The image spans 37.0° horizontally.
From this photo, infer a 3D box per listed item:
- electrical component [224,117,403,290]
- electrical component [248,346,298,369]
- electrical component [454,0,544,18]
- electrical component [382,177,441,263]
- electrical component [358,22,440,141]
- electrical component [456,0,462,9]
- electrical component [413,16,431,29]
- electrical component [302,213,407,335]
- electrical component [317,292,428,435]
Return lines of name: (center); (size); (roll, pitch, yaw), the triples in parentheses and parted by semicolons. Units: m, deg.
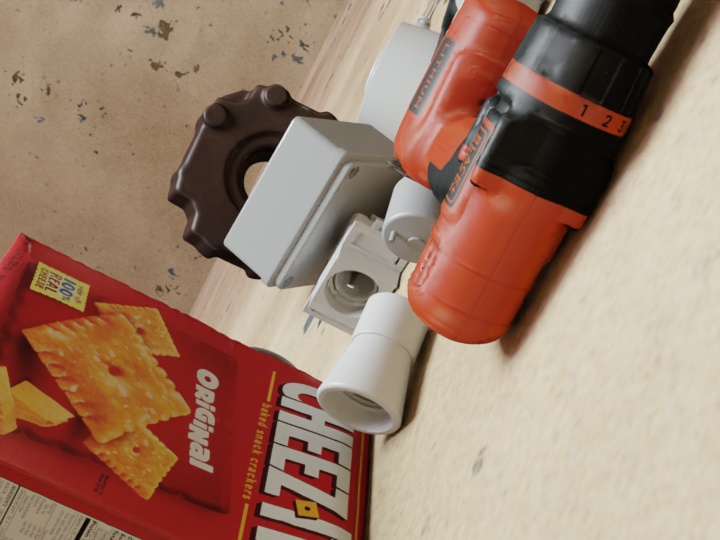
electrical component: (-0.025, -0.047, 0.752); (0.108, 0.056, 0.109); (-58, -22, 20)
electrical component: (-0.077, 0.102, 0.705); (0.064, 0.099, 0.099); (-41, 25, 53)
electrical component: (0.075, -0.134, 0.630); (0.077, 0.043, 0.079); (-63, 10, 11)
electrical component: (0.038, -0.039, 0.601); (0.040, 0.040, 0.078); (-54, 15, 49)
electrical component: (0.040, -0.146, 0.859); (0.099, 0.064, 0.099); (24, -90, -86)
electrical component: (0.091, -0.185, 0.684); (0.040, 0.040, 0.078); (-69, 11, -24)
electrical component: (0.044, -0.187, 0.936); (0.078, 0.040, 0.040); (-69, 10, -22)
electrical component: (0.000, 0.000, 0.704); (0.081, 0.042, 0.063); (-57, 9, 34)
electrical component: (0.010, 0.044, 0.544); (0.044, 0.044, 0.065); (-50, 13, 56)
